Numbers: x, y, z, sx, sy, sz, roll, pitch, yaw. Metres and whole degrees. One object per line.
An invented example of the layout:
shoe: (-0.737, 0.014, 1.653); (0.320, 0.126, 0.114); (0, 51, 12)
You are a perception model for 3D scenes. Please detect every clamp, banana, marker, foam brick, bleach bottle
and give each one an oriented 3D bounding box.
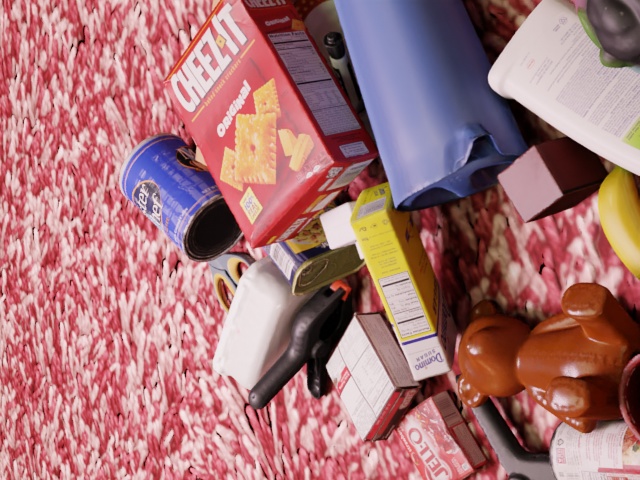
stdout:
clamp: (-0.004, 0.120, 1.206); (0.039, 0.120, 0.171); (39, 105, 27)
banana: (0.291, 0.013, 0.893); (0.198, 0.037, 0.070); (56, 134, 20)
marker: (0.024, -0.165, 1.053); (0.020, 0.020, 0.121); (47, 171, 28)
clamp: (0.188, 0.250, 1.040); (0.210, 0.036, 0.165); (30, 104, 28)
foam brick: (0.205, -0.055, 0.937); (0.053, 0.078, 0.051); (-42, 71, 44)
bleach bottle: (0.261, -0.096, 0.870); (0.251, 0.068, 0.103); (44, 109, 28)

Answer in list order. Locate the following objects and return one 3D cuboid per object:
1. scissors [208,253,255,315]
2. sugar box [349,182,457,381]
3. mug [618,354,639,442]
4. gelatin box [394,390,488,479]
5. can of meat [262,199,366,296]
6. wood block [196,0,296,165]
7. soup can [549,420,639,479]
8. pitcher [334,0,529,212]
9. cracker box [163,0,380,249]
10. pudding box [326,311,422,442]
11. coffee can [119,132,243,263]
scissors: (-0.132, 0.007, 1.354); (0.096, 0.016, 0.202); (-41, 70, 42)
sugar box: (0.085, 0.038, 1.042); (0.048, 0.093, 0.176); (-20, 107, 18)
mug: (0.307, 0.136, 0.875); (0.093, 0.081, 0.117); (6, 104, 46)
gelatin box: (0.125, 0.215, 1.125); (0.073, 0.030, 0.089); (-45, 67, 43)
can of meat: (-0.008, 0.001, 1.158); (0.084, 0.101, 0.057); (51, 149, 28)
wood block: (-0.069, -0.177, 1.185); (0.091, 0.090, 0.206); (29, 120, 37)
soup can: (0.264, 0.192, 0.946); (0.102, 0.068, 0.068); (-10, 93, 48)
pitcher: (0.093, -0.154, 1.005); (0.149, 0.144, 0.243); (-26, 77, 34)
cracker box: (-0.056, -0.124, 1.069); (0.164, 0.071, 0.214); (-43, 70, 44)
pudding box: (0.056, 0.147, 1.156); (0.113, 0.039, 0.090); (60, 136, 38)
coffee can: (-0.166, -0.053, 1.310); (0.140, 0.102, 0.103); (41, 127, 32)
